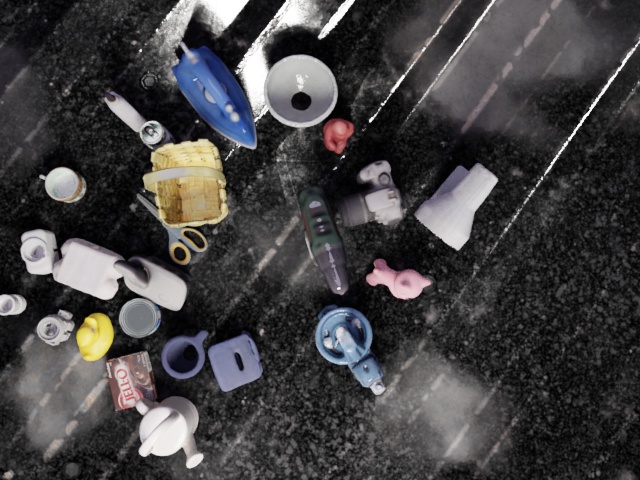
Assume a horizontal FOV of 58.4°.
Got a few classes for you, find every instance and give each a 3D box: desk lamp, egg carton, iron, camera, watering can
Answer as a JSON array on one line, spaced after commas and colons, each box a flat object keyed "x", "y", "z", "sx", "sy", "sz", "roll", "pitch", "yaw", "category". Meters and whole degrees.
[{"x": 0.291, "y": -0.078, "z": 1.222, "sx": 0.118, "sy": 0.213, "sz": 0.203, "roll": 39, "pitch": 86, "yaw": 2, "category": "desk lamp"}, {"x": -0.508, "y": 0.062, "z": 1.268, "sx": 0.150, "sy": 0.069, "sz": 0.107, "roll": 20, "pitch": 85, "yaw": 1, "category": "egg carton"}, {"x": -0.225, "y": -0.321, "z": 1.268, "sx": 0.118, "sy": 0.141, "sz": 0.258, "roll": -38, "pitch": 87, "yaw": -4, "category": "iron"}, {"x": 0.105, "y": -0.094, "z": 1.277, "sx": 0.137, "sy": 0.101, "sz": 0.143, "roll": -17, "pitch": 86, "yaw": -2, "category": "camera"}, {"x": -0.312, "y": 0.394, "z": 1.182, "sx": 0.173, "sy": 0.194, "sz": 0.101, "roll": 20, "pitch": 85, "yaw": 1, "category": "watering can"}]

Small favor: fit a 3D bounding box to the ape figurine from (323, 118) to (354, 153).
[{"x": 0.042, "y": -0.245, "z": 1.292, "sx": 0.078, "sy": 0.092, "sz": 0.076, "roll": -27, "pitch": 86, "yaw": -3, "category": "ape figurine"}]

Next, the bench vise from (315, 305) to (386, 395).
[{"x": 0.079, "y": 0.223, "z": 1.191, "sx": 0.207, "sy": 0.219, "sz": 0.121, "roll": 38, "pitch": 86, "yaw": 2, "category": "bench vise"}]

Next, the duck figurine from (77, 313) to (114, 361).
[{"x": -0.500, "y": 0.213, "z": 1.248, "sx": 0.077, "sy": 0.086, "sz": 0.105, "roll": 9, "pitch": 85, "yaw": 0, "category": "duck figurine"}]

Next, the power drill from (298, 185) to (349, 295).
[{"x": 0.011, "y": 0.004, "z": 1.213, "sx": 0.075, "sy": 0.208, "sz": 0.230, "roll": -18, "pitch": 86, "yaw": -2, "category": "power drill"}]

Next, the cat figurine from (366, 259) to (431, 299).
[{"x": 0.171, "y": 0.088, "z": 1.255, "sx": 0.128, "sy": 0.117, "sz": 0.067, "roll": 23, "pitch": 85, "yaw": 1, "category": "cat figurine"}]

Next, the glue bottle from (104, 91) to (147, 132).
[{"x": -0.434, "y": -0.290, "z": 1.246, "sx": 0.078, "sy": 0.173, "sz": 0.037, "roll": 42, "pitch": 86, "yaw": 3, "category": "glue bottle"}]

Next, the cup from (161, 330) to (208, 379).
[{"x": -0.280, "y": 0.239, "z": 1.245, "sx": 0.091, "sy": 0.095, "sz": 0.118, "roll": 40, "pitch": 86, "yaw": 2, "category": "cup"}]

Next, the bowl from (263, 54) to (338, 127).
[{"x": -0.044, "y": -0.330, "z": 1.306, "sx": 0.167, "sy": 0.074, "sz": 0.167, "roll": 0, "pitch": 85, "yaw": -1, "category": "bowl"}]

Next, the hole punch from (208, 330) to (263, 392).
[{"x": -0.182, "y": 0.262, "z": 1.247, "sx": 0.101, "sy": 0.091, "sz": 0.109, "roll": -21, "pitch": 86, "yaw": -2, "category": "hole punch"}]

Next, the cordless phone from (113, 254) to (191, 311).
[{"x": -0.357, "y": 0.088, "z": 1.211, "sx": 0.147, "sy": 0.185, "sz": 0.094, "roll": 24, "pitch": 85, "yaw": 1, "category": "cordless phone"}]
